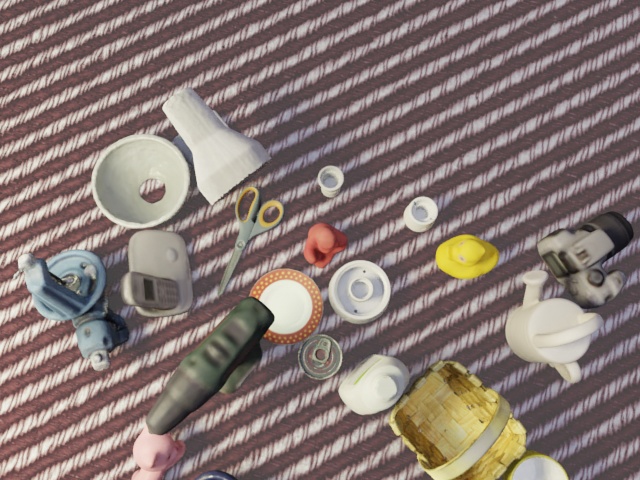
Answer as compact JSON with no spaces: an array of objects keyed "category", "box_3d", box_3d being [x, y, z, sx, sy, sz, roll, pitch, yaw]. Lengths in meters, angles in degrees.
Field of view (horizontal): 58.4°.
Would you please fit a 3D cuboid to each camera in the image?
[{"category":"camera","box_3d":[0.464,0.023,0.955,0.137,0.101,0.143,-33,81,-6]}]

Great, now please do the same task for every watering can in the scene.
[{"category":"watering can","box_3d":[0.360,0.135,0.887,0.101,0.194,0.173,-42,82,-7]}]

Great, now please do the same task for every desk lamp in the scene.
[{"category":"desk lamp","box_3d":[-0.173,-0.146,0.934,0.118,0.213,0.203,-39,81,-6]}]

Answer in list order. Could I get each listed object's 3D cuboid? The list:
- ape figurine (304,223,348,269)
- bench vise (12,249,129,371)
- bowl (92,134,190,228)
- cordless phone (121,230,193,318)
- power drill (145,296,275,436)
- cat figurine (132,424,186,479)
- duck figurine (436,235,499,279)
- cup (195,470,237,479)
[{"category":"ape figurine","box_3d":[0.009,0.003,0.966,0.078,0.092,0.076,-8,79,-1]},{"category":"bench vise","box_3d":[-0.372,0.093,0.886,0.121,0.220,0.207,-43,82,-7]},{"category":"bowl","box_3d":[-0.300,-0.094,0.995,0.167,0.075,0.167,0,79,0]},{"category":"cordless phone","box_3d":[-0.270,0.048,0.911,0.094,0.185,0.147,-12,79,-2]},{"category":"power drill","box_3d":[-0.154,0.191,0.872,0.075,0.208,0.230,38,82,7]},{"category":"cat figurine","box_3d":[-0.260,0.346,0.889,0.067,0.118,0.128,19,80,4]},{"category":"duck figurine","box_3d":[0.253,0.024,0.964,0.104,0.086,0.077,2,79,1]},{"category":"cup","box_3d":[-0.144,0.396,0.890,0.118,0.095,0.091,-14,79,-2]}]
